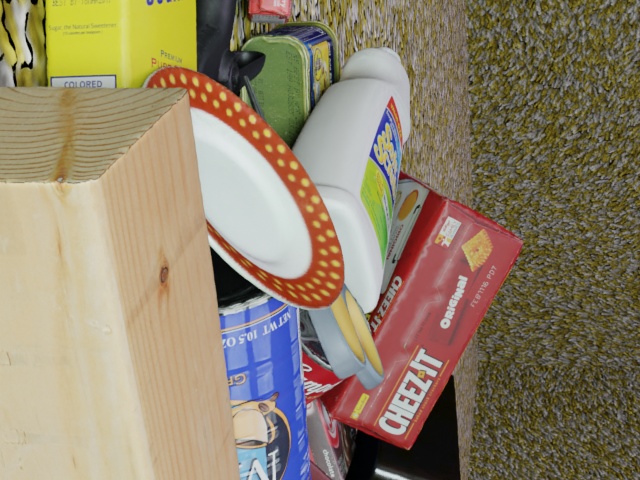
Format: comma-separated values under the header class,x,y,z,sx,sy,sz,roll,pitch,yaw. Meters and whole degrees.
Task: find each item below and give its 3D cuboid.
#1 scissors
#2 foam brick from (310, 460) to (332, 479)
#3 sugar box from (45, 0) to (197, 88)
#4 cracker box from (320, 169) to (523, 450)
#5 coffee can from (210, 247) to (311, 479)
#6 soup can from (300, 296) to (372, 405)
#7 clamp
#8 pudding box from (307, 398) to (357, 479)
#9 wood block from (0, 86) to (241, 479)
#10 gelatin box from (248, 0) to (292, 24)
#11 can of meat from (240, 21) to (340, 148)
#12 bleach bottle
class,x,y,z,sx,sy,sz,roll,pitch,yaw
scissors,-0.004,0.001,0.591,0.096,0.016,0.202,56,12,-46
foam brick,-0.035,0.165,0.656,0.051,0.053,0.078,44,74,-33
sugar box,-0.089,-0.090,0.497,0.093,0.048,0.176,-15,107,-77
cracker box,0.052,0.037,0.792,0.164,0.072,0.214,-63,-165,6
coffee can,-0.057,0.080,0.526,0.102,0.103,0.140,-59,148,-66
soup can,-0.028,0.070,0.625,0.068,0.102,0.068,31,38,-28
clamp,-0.066,-0.108,0.619,0.171,0.039,0.120,-76,161,-47
pudding box,-0.005,0.142,0.854,0.113,0.039,0.090,-26,99,-84
wood block,-0.090,0.054,0.403,0.090,0.090,0.206,-64,152,-61
gelatin box,-0.032,-0.187,0.727,0.089,0.030,0.073,-113,-153,-81
can of meat,-0.022,-0.106,0.783,0.083,0.057,0.102,-49,139,-68
bleach bottle,0.023,-0.065,0.737,0.250,0.068,0.102,-73,153,-48
